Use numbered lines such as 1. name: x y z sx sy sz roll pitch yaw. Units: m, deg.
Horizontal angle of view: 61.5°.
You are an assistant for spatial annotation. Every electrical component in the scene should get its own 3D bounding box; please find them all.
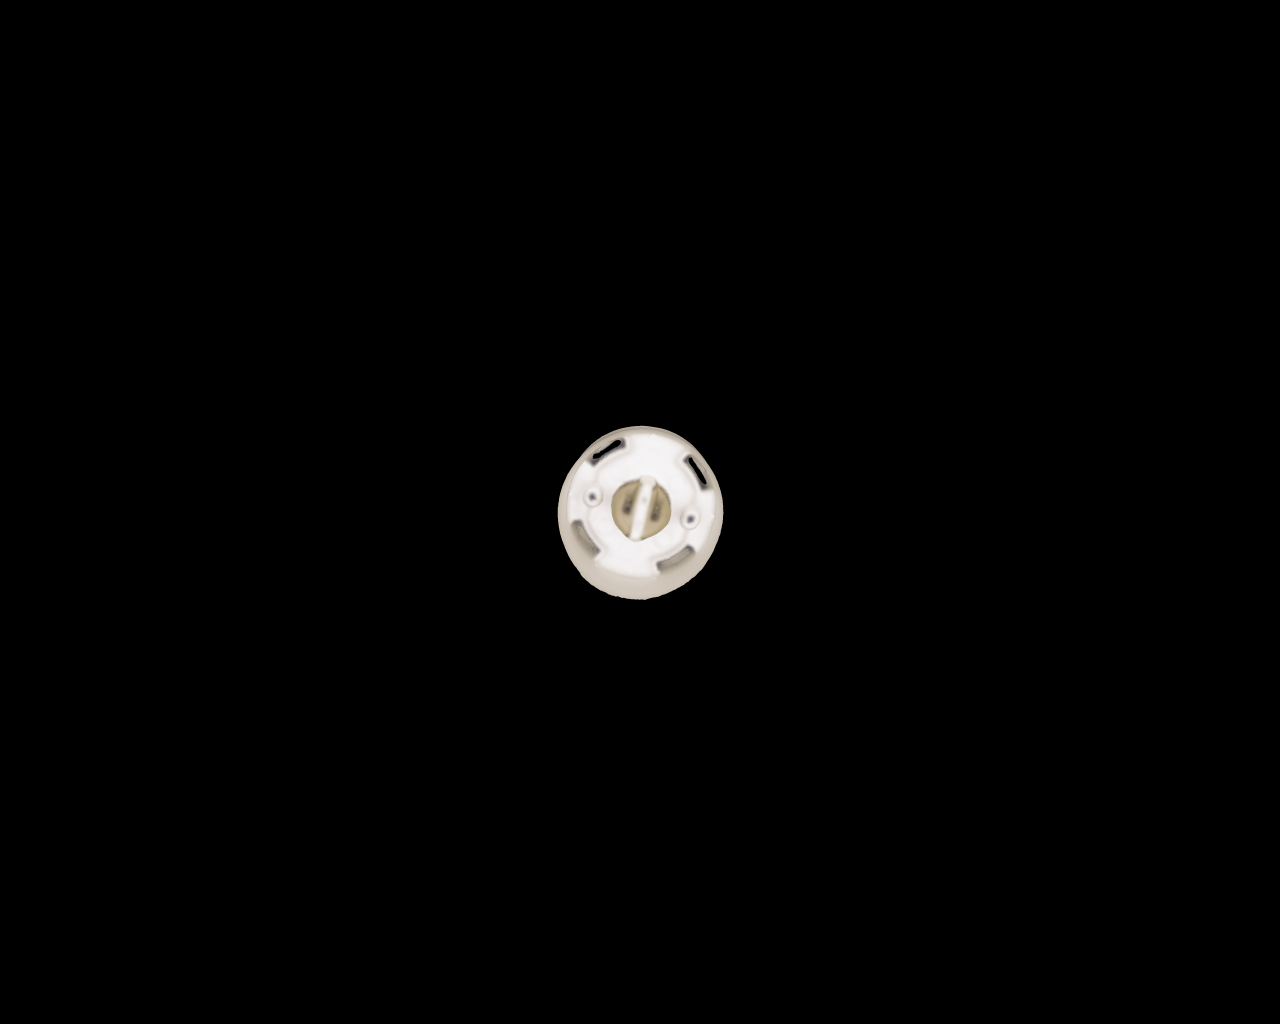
1. electrical component: 0.001 -0.003 0.650 0.099 0.099 0.064 0 16 0
